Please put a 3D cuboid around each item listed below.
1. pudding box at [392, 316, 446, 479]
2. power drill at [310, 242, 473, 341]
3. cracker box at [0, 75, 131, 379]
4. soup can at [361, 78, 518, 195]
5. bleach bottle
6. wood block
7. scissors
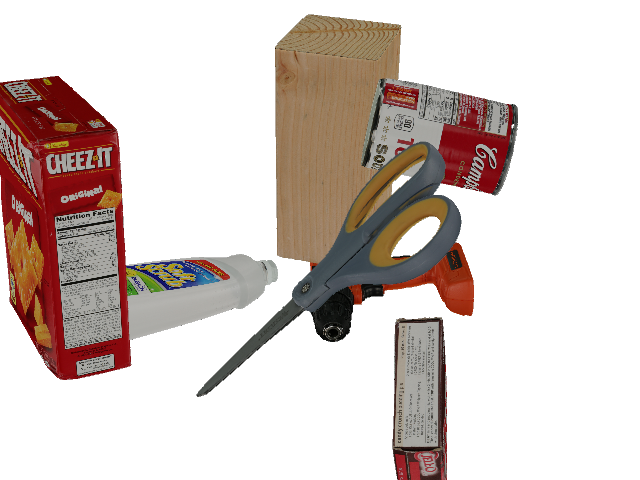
[{"bbox_3d":[0.073,0.126,0.772,0.039,0.113,0.090,-2,-41,6],"label":"pudding box"},{"bbox_3d":[0.079,0.055,1.229,0.187,0.057,0.184,-2,28,-1],"label":"power drill"},{"bbox_3d":[-0.223,-0.013,0.904,0.072,0.214,0.164,-12,28,-26],"label":"cracker box"},{"bbox_3d":[0.086,-0.077,0.780,0.102,0.068,0.068,12,0,-1],"label":"soup can"},{"bbox_3d":[-0.167,0.056,1.245,0.250,0.068,0.103,-13,33,-32],"label":"bleach bottle"},{"bbox_3d":[0.015,-0.087,0.961,0.091,0.206,0.090,10,33,15],"label":"wood block"},{"bbox_3d":[0.007,0.031,0.595,0.016,0.202,0.096,37,4,-32],"label":"scissors"}]
